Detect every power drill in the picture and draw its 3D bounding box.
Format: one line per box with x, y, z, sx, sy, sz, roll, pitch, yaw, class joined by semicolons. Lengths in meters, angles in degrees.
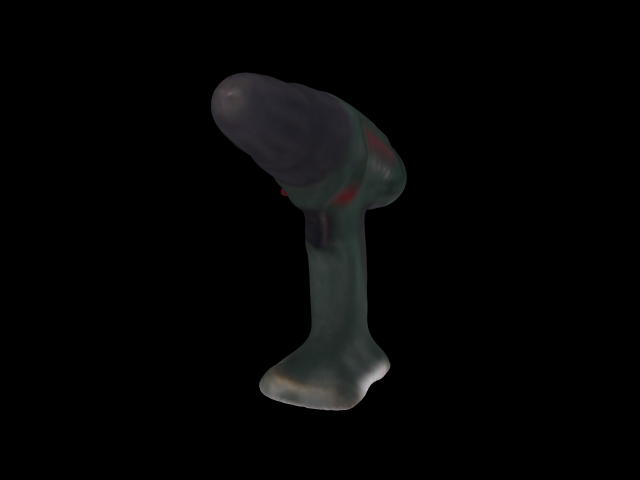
0.004;0.001;0.400;0.075;0.208;0.230;4;10;24;power drill
